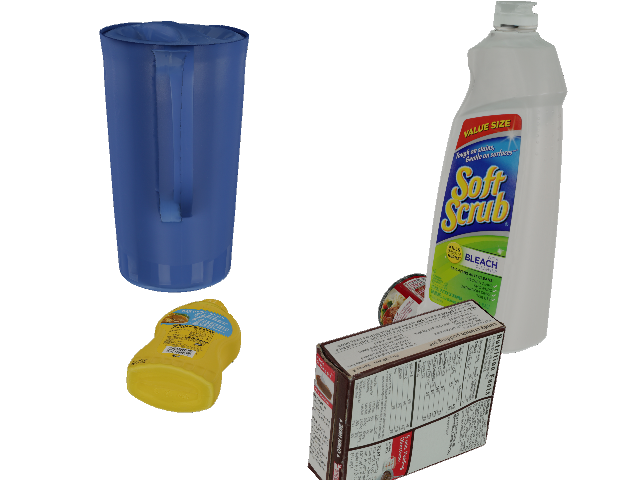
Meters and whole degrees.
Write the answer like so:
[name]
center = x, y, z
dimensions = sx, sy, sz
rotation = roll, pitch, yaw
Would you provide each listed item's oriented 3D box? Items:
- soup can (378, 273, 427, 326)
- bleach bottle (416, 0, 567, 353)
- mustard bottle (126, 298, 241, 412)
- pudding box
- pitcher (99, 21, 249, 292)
[soup can]
center = 0.108, 0.083, 0.986
dimensions = 0.068, 0.068, 0.102
rotation = 0, 25, -31
[bleach bottle]
center = 0.129, -0.049, 0.790
dimensions = 0.067, 0.251, 0.103
rotation = -14, 22, -42
[mustard bottle]
center = -0.140, 0.115, 1.179
dimensions = 0.096, 0.058, 0.191
rotation = 8, 25, 7
[pudding box]
center = 0.050, 0.091, 0.621
dimensions = 0.113, 0.090, 0.039
rotation = -15, 33, -30
[pitcher]
center = -0.135, -0.076, 0.986
dimensions = 0.145, 0.243, 0.148
rotation = 17, 24, 36
